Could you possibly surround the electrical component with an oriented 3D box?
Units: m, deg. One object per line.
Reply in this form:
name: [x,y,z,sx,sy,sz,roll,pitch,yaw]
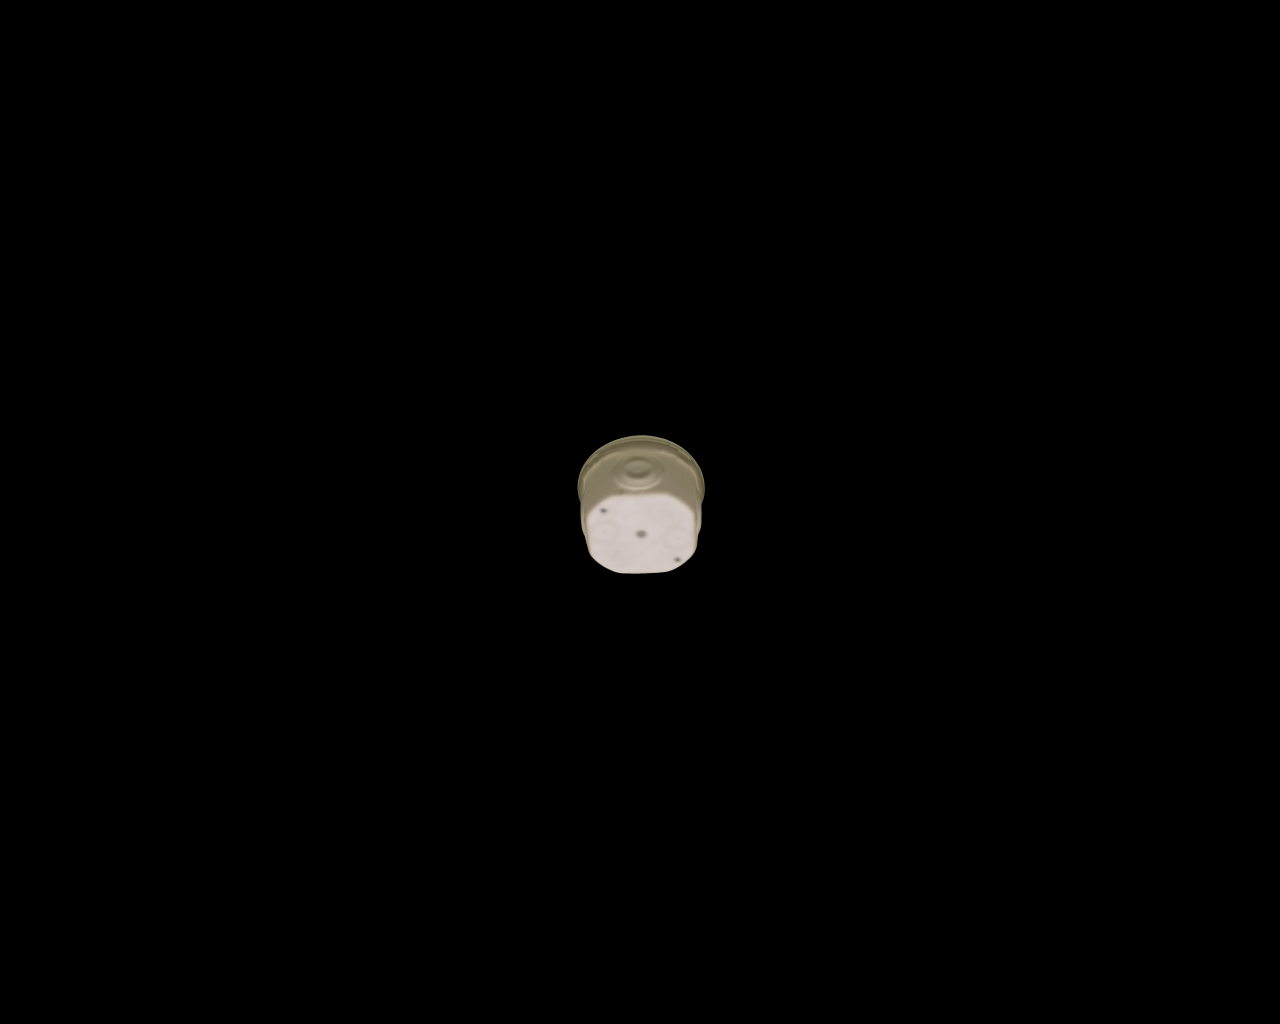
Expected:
electrical component: [0.001,-0.003,0.650,0.080,0.080,0.051,0,40,0]
